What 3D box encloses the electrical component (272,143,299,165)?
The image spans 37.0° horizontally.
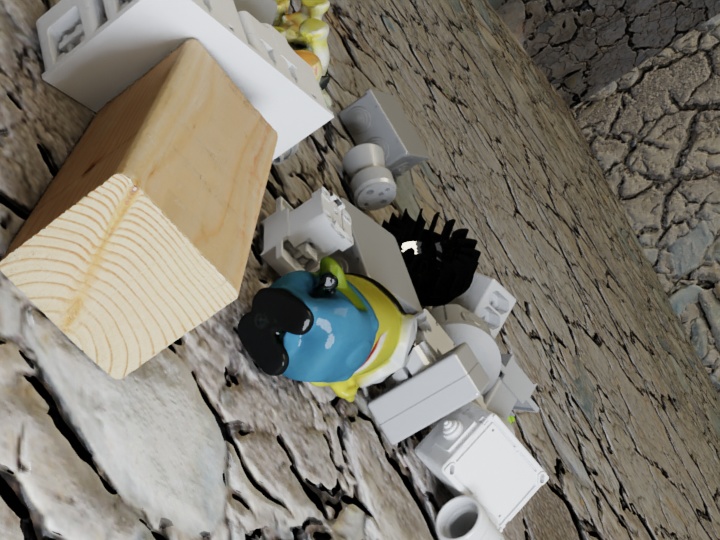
[{"bbox_3d":[-0.070,-0.111,0.936,0.035,0.035,0.061,48,23,-26],"label":"electrical component"}]

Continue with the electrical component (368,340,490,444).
[{"bbox_3d":[0.044,0.080,0.840,0.075,0.083,0.047,58,19,2],"label":"electrical component"}]

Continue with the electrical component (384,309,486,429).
[{"bbox_3d":[0.057,0.088,0.901,0.089,0.056,0.050,50,20,-20],"label":"electrical component"}]

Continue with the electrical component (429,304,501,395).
[{"bbox_3d":[0.083,0.074,0.954,0.080,0.080,0.051,51,15,-19],"label":"electrical component"}]

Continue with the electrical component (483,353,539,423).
[{"bbox_3d":[0.126,0.117,1.013,0.081,0.042,0.063,48,62,-28],"label":"electrical component"}]

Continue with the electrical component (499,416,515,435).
[{"bbox_3d":[0.102,0.146,0.940,0.081,0.043,0.043,21,41,-60],"label":"electrical component"}]

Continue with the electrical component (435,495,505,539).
[{"bbox_3d":[0.085,0.201,0.821,0.046,0.040,0.040,51,19,-35],"label":"electrical component"}]

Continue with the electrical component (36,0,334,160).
[{"bbox_3d":[-0.118,-0.140,0.750,0.186,0.105,0.060,32,31,-52],"label":"electrical component"}]

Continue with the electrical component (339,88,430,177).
[{"bbox_3d":[0.027,-0.153,1.221,0.099,0.048,0.100,60,19,8],"label":"electrical component"}]

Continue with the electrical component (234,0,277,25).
[{"bbox_3d":[-0.117,-0.185,0.850,0.048,0.099,0.100,17,3,25],"label":"electrical component"}]

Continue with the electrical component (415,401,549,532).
[{"bbox_3d":[0.091,0.150,0.861,0.096,0.061,0.061,49,-12,-22],"label":"electrical component"}]

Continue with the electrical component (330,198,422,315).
[{"bbox_3d":[0.000,0.000,0.911,0.100,0.048,0.099,34,30,-49],"label":"electrical component"}]

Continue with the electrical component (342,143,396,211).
[{"bbox_3d":[0.010,-0.094,1.091,0.045,0.045,0.055,35,29,-48],"label":"electrical component"}]

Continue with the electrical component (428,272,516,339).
[{"bbox_3d":[0.096,0.044,1.057,0.076,0.083,0.047,22,-13,46],"label":"electrical component"}]

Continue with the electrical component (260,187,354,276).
[{"bbox_3d":[-0.040,-0.027,0.832,0.042,0.064,0.081,45,23,-31],"label":"electrical component"}]
